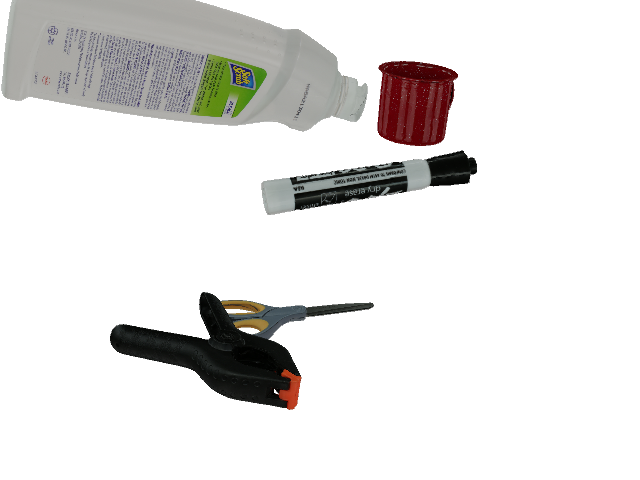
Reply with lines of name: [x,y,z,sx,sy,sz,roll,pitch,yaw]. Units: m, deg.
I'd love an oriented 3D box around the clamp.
clamp: [-0.080,0.092,0.913,0.172,0.039,0.120,22,33,24]

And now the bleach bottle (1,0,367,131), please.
bleach bottle: [-0.092,-0.122,0.760,0.250,0.068,0.103,12,-40,-12]

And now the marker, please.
marker: [0.028,-0.033,0.592,0.121,0.020,0.020,-10,1,-9]

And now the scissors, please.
scissors: [-0.032,0.091,1.206,0.201,0.016,0.096,2,25,-8]

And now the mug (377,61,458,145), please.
mug: [0.119,-0.164,1.267,0.093,0.081,0.117,22,28,36]
